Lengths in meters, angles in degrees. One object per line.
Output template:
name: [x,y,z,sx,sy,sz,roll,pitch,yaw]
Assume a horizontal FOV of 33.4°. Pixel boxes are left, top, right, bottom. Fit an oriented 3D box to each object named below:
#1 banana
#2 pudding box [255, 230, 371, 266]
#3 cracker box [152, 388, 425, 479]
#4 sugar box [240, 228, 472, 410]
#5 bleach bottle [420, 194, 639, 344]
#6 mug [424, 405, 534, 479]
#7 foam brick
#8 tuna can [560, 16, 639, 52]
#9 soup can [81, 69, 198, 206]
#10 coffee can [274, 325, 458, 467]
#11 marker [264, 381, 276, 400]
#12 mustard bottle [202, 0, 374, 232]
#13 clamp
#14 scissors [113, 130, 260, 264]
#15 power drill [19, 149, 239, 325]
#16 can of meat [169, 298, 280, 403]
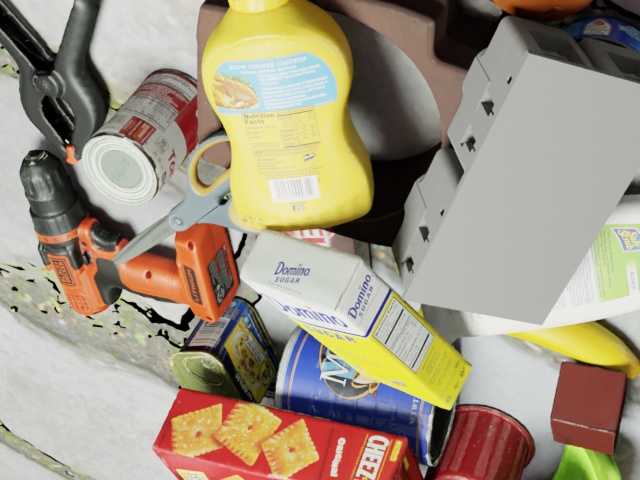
banana: [0.164,0.070,0.876,0.198,0.037,0.069,10,150,20]
pudding box: [-0.006,0.001,0.897,0.090,0.039,0.113,7,130,21]
cracker box: [-0.017,0.214,0.928,0.214,0.072,0.164,9,147,25]
sugar box: [0.028,0.059,0.752,0.093,0.048,0.176,16,164,41]
bleach bottle: [0.199,0.020,0.782,0.251,0.068,0.102,-5,106,23]
mug: [0.133,0.216,0.979,0.093,0.081,0.117,45,133,-14]
foam brick: [0.219,0.137,0.870,0.053,0.051,0.078,11,160,18]
tuna can: [0.185,-0.105,0.717,0.086,0.033,0.086,14,132,16]
soup can: [-0.136,-0.082,0.848,0.068,0.102,0.068,13,131,16]
coffee can: [0.043,0.133,0.939,0.140,0.102,0.103,10,131,18]
marker: [-0.058,0.147,1.059,0.121,0.020,0.020,10,131,19]
mustard bottle: [-0.025,-0.097,0.691,0.096,0.058,0.191,-4,126,12]
clamp: [-0.212,-0.141,0.882,0.120,0.039,0.171,5,133,30]
scissors: [-0.089,-0.010,0.829,0.096,0.016,0.202,36,135,-5]
power drill: [-0.175,0.002,0.971,0.188,0.057,0.184,8,134,24]
can of meat: [-0.085,0.116,1.002,0.058,0.083,0.102,-5,125,29]
